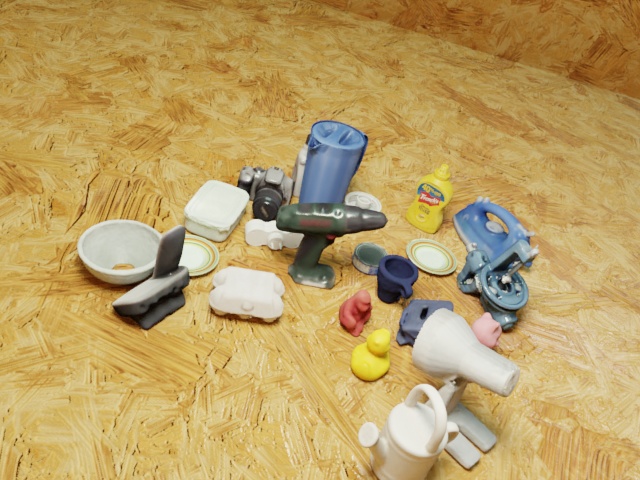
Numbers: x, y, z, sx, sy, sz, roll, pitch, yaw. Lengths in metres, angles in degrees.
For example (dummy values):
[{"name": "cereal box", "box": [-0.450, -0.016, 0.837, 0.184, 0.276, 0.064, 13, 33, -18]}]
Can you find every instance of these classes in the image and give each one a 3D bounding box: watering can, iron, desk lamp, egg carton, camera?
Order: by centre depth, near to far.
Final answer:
[{"name": "watering can", "box": [0.147, 0.314, 0.920, 0.173, 0.194, 0.100, -18, 49, -36]}, {"name": "desk lamp", "box": [0.250, 0.253, 1.016, 0.118, 0.213, 0.202, -24, 53, -40]}, {"name": "egg carton", "box": [-0.147, 0.112, 1.162, 0.150, 0.069, 0.107, 9, 39, -9]}, {"name": "camera", "box": [-0.140, -0.119, 1.423, 0.143, 0.101, 0.137, 14, 38, -3]}, {"name": "iron", "box": [0.452, -0.035, 1.501, 0.119, 0.141, 0.257, -12, 46, -31]}]

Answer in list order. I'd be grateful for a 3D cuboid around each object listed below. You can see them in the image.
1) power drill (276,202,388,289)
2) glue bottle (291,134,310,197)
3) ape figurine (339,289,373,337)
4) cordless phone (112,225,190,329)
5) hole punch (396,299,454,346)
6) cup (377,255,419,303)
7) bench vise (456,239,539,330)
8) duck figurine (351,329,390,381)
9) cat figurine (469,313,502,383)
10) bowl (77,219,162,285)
[{"name": "power drill", "box": [0.011, 0.004, 1.239, 0.230, 0.208, 0.075, 10, 38, -7]}, {"name": "glue bottle", "box": [-0.043, -0.200, 1.499, 0.037, 0.173, 0.078, 4, 40, -15]}, {"name": "ape figurine", "box": [0.079, 0.142, 1.189, 0.078, 0.092, 0.076, -11, 45, -30]}, {"name": "cordless phone", "box": [-0.311, 0.060, 1.072, 0.094, 0.185, 0.148, 29, 40, 16]}, {"name": "hole punch", "box": [0.221, 0.172, 1.205, 0.101, 0.091, 0.109, 22, 38, 7]}, {"name": "cup", "box": [0.168, 0.103, 1.266, 0.092, 0.095, 0.117, -1, 41, -21]}, {"name": "bench vise", "box": [0.395, 0.067, 1.292, 0.122, 0.220, 0.206, -20, 50, -37]}, {"name": "duck figurine", "box": [0.106, 0.215, 1.114, 0.077, 0.086, 0.105, 28, 40, 15]}, {"name": "cat figurine", "box": [0.327, 0.210, 1.174, 0.067, 0.118, 0.128, 33, 41, 21]}, {"name": "bowl", "box": [-0.400, 0.036, 1.159, 0.167, 0.075, 0.167, 10, 38, -8]}]
